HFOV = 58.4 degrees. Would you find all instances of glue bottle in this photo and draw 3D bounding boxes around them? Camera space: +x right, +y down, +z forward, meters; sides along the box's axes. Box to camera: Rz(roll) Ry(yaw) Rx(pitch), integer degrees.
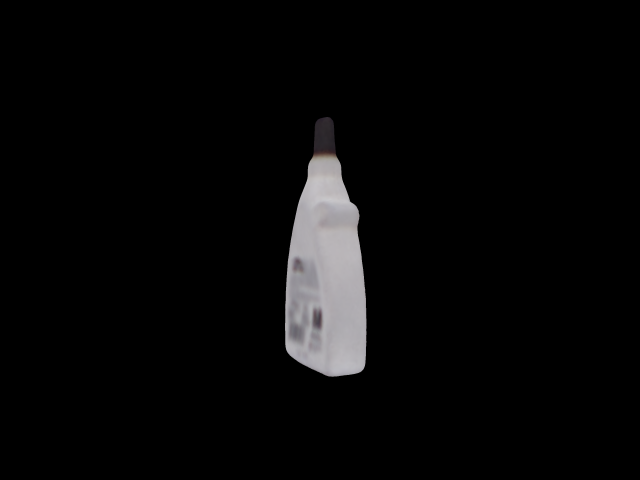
[{"bbox_3d":[0.004,0.001,0.400,0.037,0.173,0.078,-2,4,-27],"label":"glue bottle"}]
